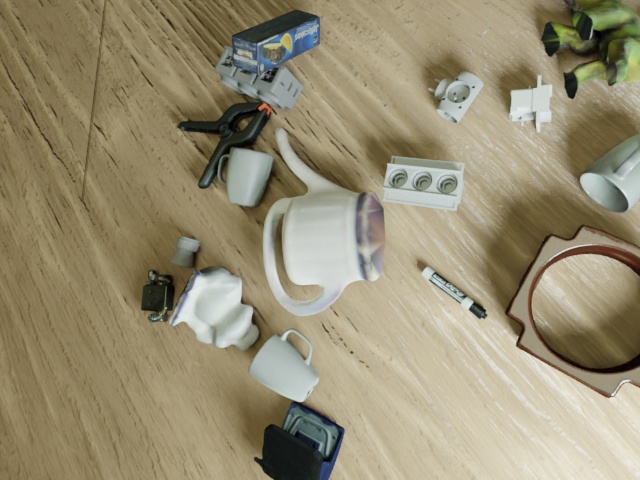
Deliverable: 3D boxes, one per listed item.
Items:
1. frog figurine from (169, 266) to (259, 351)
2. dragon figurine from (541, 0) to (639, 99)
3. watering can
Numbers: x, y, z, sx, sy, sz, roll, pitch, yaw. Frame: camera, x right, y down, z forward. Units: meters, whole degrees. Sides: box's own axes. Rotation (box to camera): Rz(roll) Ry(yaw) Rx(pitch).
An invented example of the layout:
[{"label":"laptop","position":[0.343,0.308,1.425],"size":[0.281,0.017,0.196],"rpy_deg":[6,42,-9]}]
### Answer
[{"label":"frog figurine","position":[-0.180,0.128,0.950],"size":[0.159,0.122,0.138],"rpy_deg":[27,81,-12]},{"label":"dragon figurine","position":[0.492,-0.331,0.789],"size":[0.243,0.120,0.417],"rpy_deg":[-11,70,1]},{"label":"watering can","position":[0.003,-0.045,0.897],"size":[0.224,0.103,0.351],"rpy_deg":[-4,78,20]}]
